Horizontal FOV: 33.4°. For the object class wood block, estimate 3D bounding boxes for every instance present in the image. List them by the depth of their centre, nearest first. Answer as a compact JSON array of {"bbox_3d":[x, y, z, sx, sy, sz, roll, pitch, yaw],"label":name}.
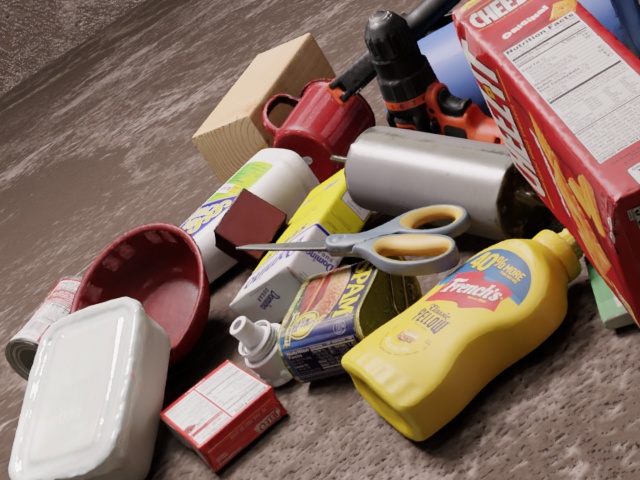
[{"bbox_3d":[-0.059,-0.156,1.307,0.091,0.090,0.205,-16,29,33],"label":"wood block"}]

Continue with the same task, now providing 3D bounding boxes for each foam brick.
[{"bbox_3d":[-0.067,-0.008,1.025,0.053,0.051,0.078,-57,-3,-11],"label":"foam brick"}]

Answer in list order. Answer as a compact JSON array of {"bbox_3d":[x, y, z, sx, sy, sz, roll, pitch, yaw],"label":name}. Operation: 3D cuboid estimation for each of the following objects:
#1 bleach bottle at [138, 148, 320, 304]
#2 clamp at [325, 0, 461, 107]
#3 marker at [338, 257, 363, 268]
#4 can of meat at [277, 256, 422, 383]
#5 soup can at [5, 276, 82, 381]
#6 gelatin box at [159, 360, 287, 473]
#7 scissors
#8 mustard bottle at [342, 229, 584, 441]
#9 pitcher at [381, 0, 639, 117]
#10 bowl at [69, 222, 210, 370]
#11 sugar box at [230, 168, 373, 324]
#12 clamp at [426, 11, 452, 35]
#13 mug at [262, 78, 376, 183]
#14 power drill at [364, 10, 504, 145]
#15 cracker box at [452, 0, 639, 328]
[{"bbox_3d":[-0.116,0.007,1.098,0.250,0.068,0.103,-43,24,-18],"label":"bleach bottle"},{"bbox_3d":[0.093,-0.219,1.120,0.210,0.036,0.164,-42,3,7],"label":"clamp"},{"bbox_3d":[0.012,0.046,0.919,0.020,0.020,0.121,-14,30,35],"label":"marker"},{"bbox_3d":[0.022,0.061,0.835,0.084,0.057,0.102,-18,28,34],"label":"can of meat"},{"bbox_3d":[-0.271,0.094,1.107,0.069,0.068,0.102,-14,30,35],"label":"soup can"},{"bbox_3d":[-0.077,0.137,0.840,0.073,0.030,0.089,-38,25,-18],"label":"gelatin box"},{"bbox_3d":[0.033,-0.005,0.844,0.202,0.016,0.096,9,36,42],"label":"scissors"},{"bbox_3d":[0.112,0.053,0.739,0.191,0.058,0.096,-37,26,-11],"label":"mustard bottle"},{"bbox_3d":[0.182,-0.178,1.009,0.243,0.145,0.149,-22,11,29],"label":"pitcher"},{"bbox_3d":[-0.157,0.067,0.995,0.162,0.055,0.162,-17,56,27],"label":"bowl"},{"bbox_3d":[-0.006,0.001,0.973,0.094,0.048,0.176,-35,13,44],"label":"sugar box"},{"bbox_3d":[0.192,-0.271,1.287,0.171,0.039,0.120,-24,30,3],"label":"clamp"},{"bbox_3d":[-0.008,-0.119,1.155,0.081,0.117,0.093,-57,-7,-35],"label":"mug"},{"bbox_3d":[0.132,-0.113,0.902,0.188,0.184,0.057,14,53,46],"label":"power drill"},{"bbox_3d":[0.173,-0.048,0.659,0.072,0.164,0.214,-30,44,3],"label":"cracker box"}]
